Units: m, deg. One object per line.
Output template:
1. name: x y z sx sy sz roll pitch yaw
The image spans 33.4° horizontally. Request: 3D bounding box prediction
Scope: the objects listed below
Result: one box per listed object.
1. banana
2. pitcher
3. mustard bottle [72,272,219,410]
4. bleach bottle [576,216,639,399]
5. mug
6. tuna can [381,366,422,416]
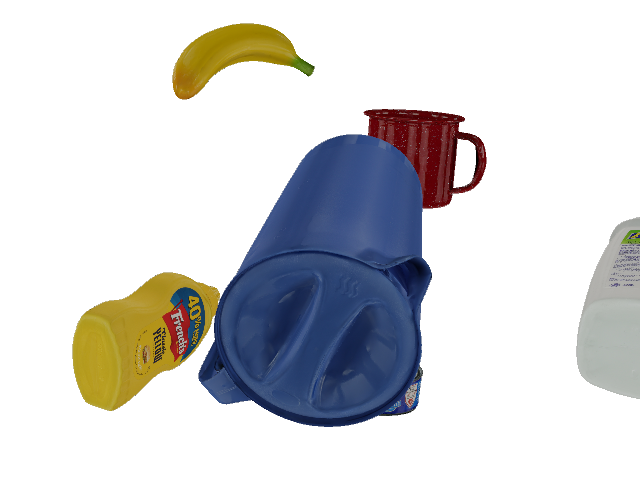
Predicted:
1. banana: -0.084 -0.180 1.039 0.070 0.037 0.197 43 38 21
2. pitcher: 0.005 0.018 0.778 0.149 0.145 0.242 9 27 5
3. mustard bottle: -0.157 0.084 1.034 0.058 0.096 0.191 11 22 26
4. bleach bottle: 0.244 0.030 0.744 0.103 0.068 0.250 9 21 20
5. mug: 0.095 -0.074 0.980 0.117 0.081 0.093 8 13 20
6. tuna can: 0.049 0.129 0.971 0.086 0.034 0.086 6 12 -1
